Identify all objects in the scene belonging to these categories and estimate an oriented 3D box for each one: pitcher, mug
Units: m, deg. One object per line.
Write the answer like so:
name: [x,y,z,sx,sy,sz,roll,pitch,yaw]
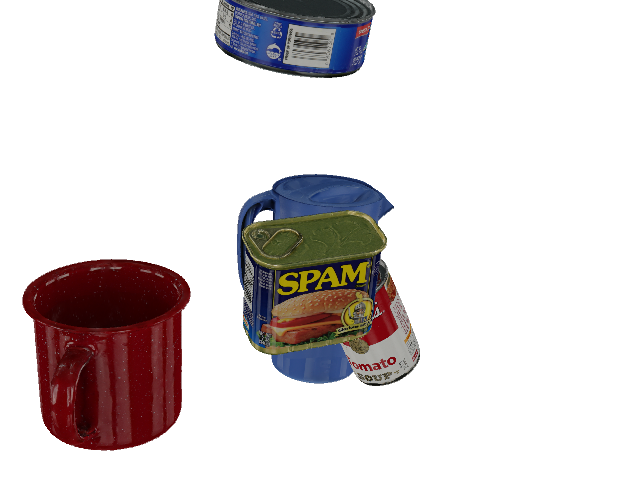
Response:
pitcher: [-0.010,0.047,1.306,0.149,0.243,0.144,15,21,27]
mug: [-0.123,0.071,0.603,0.093,0.081,0.117,5,23,6]

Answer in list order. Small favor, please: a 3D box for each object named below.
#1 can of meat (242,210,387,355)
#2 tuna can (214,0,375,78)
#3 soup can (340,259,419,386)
can of meat: [-0.007,0.032,0.786,0.102,0.084,0.057,-8,36,-19]
tuna can: [-0.015,-0.119,0.588,0.086,0.034,0.086,9,25,-4]
soup can: [0.045,0.074,0.979,0.068,0.102,0.068,-17,31,11]
